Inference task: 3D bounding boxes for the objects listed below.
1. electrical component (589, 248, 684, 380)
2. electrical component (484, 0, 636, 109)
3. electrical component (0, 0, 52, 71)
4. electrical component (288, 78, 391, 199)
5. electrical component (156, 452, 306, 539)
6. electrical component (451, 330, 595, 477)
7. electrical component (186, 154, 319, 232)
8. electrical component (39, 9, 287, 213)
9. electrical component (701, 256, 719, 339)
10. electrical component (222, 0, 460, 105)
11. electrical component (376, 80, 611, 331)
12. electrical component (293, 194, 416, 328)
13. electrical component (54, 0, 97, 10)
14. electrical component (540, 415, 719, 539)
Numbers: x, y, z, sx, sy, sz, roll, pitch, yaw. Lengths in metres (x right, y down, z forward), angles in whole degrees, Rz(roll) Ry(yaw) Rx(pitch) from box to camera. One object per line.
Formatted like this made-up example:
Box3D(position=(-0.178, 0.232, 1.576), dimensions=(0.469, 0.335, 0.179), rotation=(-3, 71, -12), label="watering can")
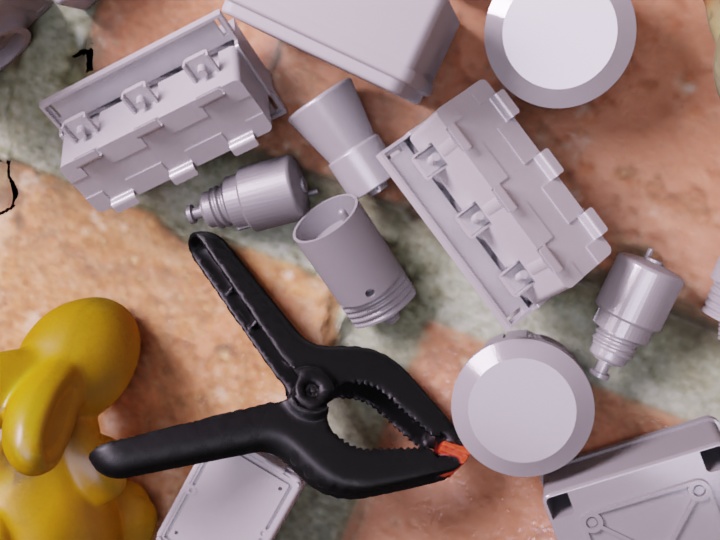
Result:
Box3D(position=(0.153, 0.026, 0.615), dimensions=(0.040, 0.040, 0.078), rotation=(24, 101, 6), label="electrical component")
Box3D(position=(0.110, -0.130, 0.595), dimensions=(0.080, 0.051, 0.080), rotation=(1, 98, 10), label="electrical component")
Box3D(position=(-0.252, -0.148, 0.607), dimensions=(0.089, 0.150, 0.061), rotation=(-37, 89, 13), label="electrical component")
Box3D(position=(-0.006, -0.073, 0.630), dimensions=(0.044, 0.044, 0.065), rotation=(-33, 96, 13), label="electrical component")
Box3D(position=(-0.076, 0.144, 0.662), dimensions=(0.062, 0.061, 0.096), rotation=(30, 102, 5), label="electrical component")
Box3D(position=(0.095, 0.075, 0.626), dimensions=(0.080, 0.051, 0.080), rotation=(1, 98, 10), label="electrical component")
Box3D(position=(-0.066, -0.042, 0.645), dimensions=(0.078, 0.040, 0.040), rotation=(-14, 95, 11), label="electrical component")
Box3D(position=(-0.114, -0.087, 0.629), dimensions=(0.121, 0.063, 0.078), rotation=(-24, 133, 13), label="electrical component")
Box3D(position=(0.220, 0.003, 0.598), dimensions=(0.043, 0.043, 0.081), rotation=(21, 101, 7), label="electrical component")
Box3D(position=(-0.007, -0.139, 0.586), dimensions=(0.109, 0.109, 0.056), rotation=(26, 99, 6), label="electrical component")
Box3D(position=(0.079, -0.040, 0.601), dimensions=(0.079, 0.063, 0.121), rotation=(-37, 90, -28), label="electrical component")
Box3D(position=(0.000, 0.000, 0.632), dimensions=(0.043, 0.043, 0.081), rotation=(-27, 118, 13), label="electrical component")
Box3D(position=(-0.166, -0.192, 0.623), dimensions=(0.066, 0.077, 0.047), rotation=(-37, 90, 13), label="electrical component")
Box3D(position=(0.173, 0.154, 0.621), dimensions=(0.109, 0.056, 0.108), rotation=(-20, 95, 12), label="electrical component")
